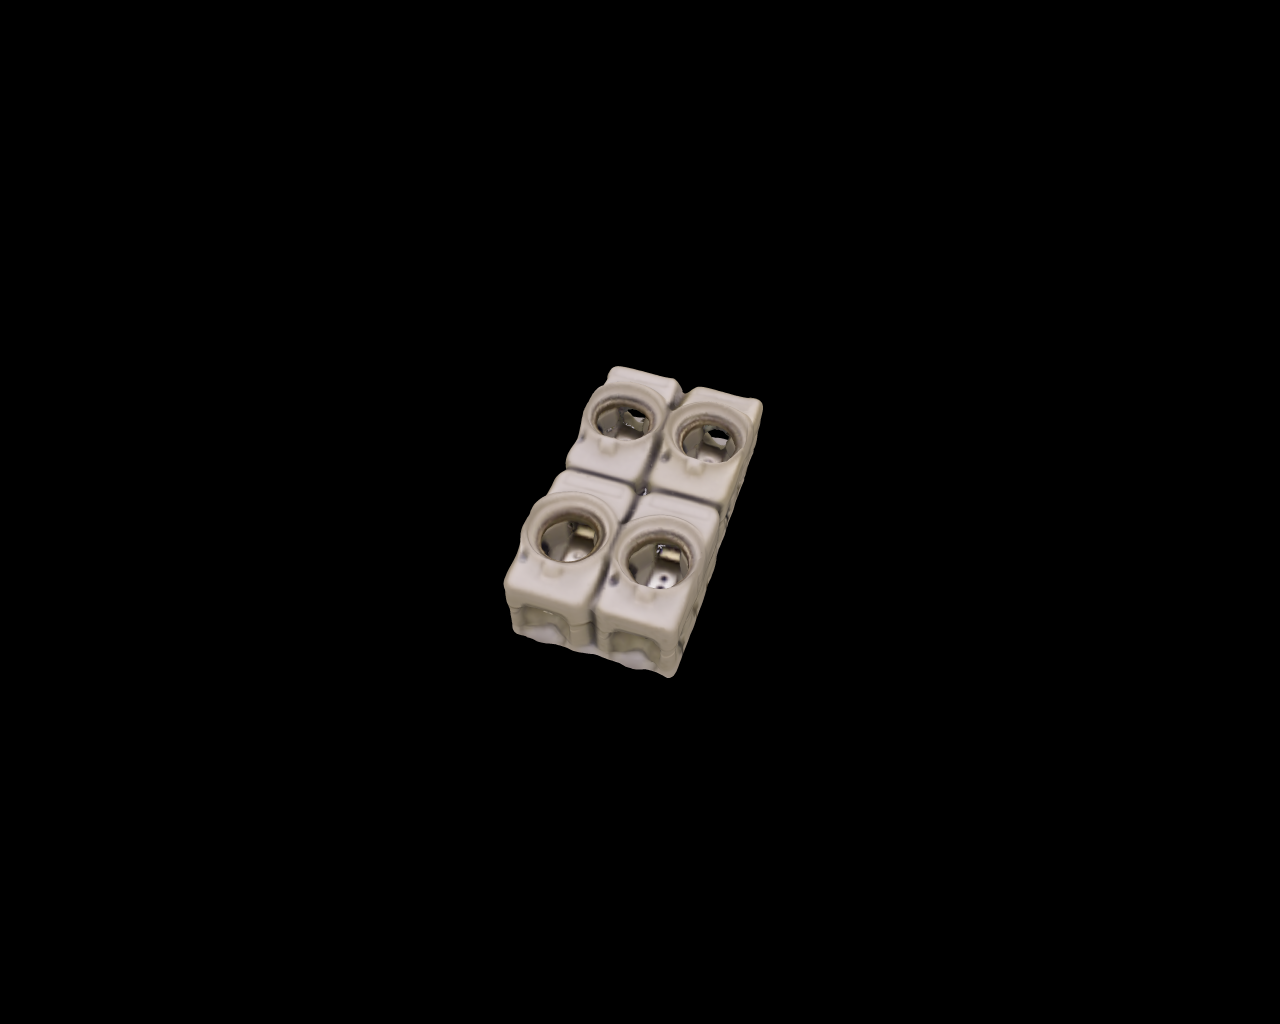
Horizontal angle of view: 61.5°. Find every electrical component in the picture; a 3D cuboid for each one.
[{"bbox_3d":[0.001,-0.003,0.650,0.105,0.186,0.060,15,-36,11],"label":"electrical component"}]
